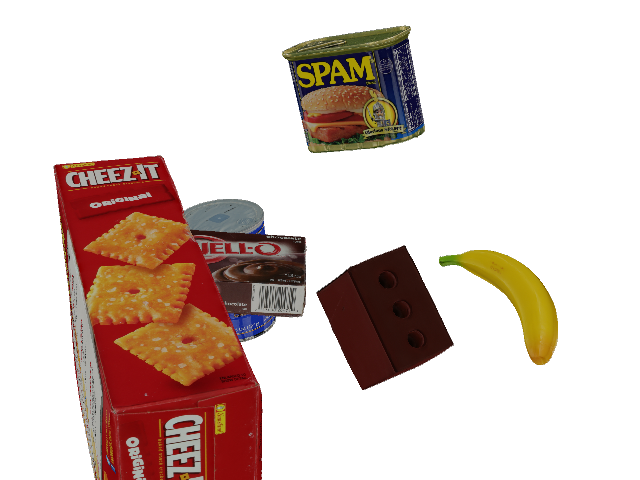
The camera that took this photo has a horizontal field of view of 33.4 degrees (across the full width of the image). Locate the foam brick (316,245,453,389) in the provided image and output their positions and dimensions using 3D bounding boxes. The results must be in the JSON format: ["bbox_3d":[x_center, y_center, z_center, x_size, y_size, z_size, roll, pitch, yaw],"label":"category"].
[{"bbox_3d":[0.043,0.054,0.727,0.052,0.078,0.051,-21,-10,-33],"label":"foam brick"}]

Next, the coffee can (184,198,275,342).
[{"bbox_3d":[-0.110,0.035,1.253,0.103,0.140,0.103,-5,26,2],"label":"coffee can"}]

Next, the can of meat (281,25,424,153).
[{"bbox_3d":[0.028,-0.119,0.847,0.102,0.084,0.057,-2,21,31],"label":"can of meat"}]

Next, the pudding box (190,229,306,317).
[{"bbox_3d":[-0.069,0.028,0.954,0.113,0.039,0.090,5,29,-4],"label":"pudding box"}]

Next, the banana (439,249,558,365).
[{"bbox_3d":[0.200,0.059,1.109,0.069,0.037,0.198,-33,37,-5],"label":"banana"}]

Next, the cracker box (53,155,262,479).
[{"bbox_3d":[-0.089,0.076,0.561,0.072,0.164,0.214,-7,34,-16],"label":"cracker box"}]
